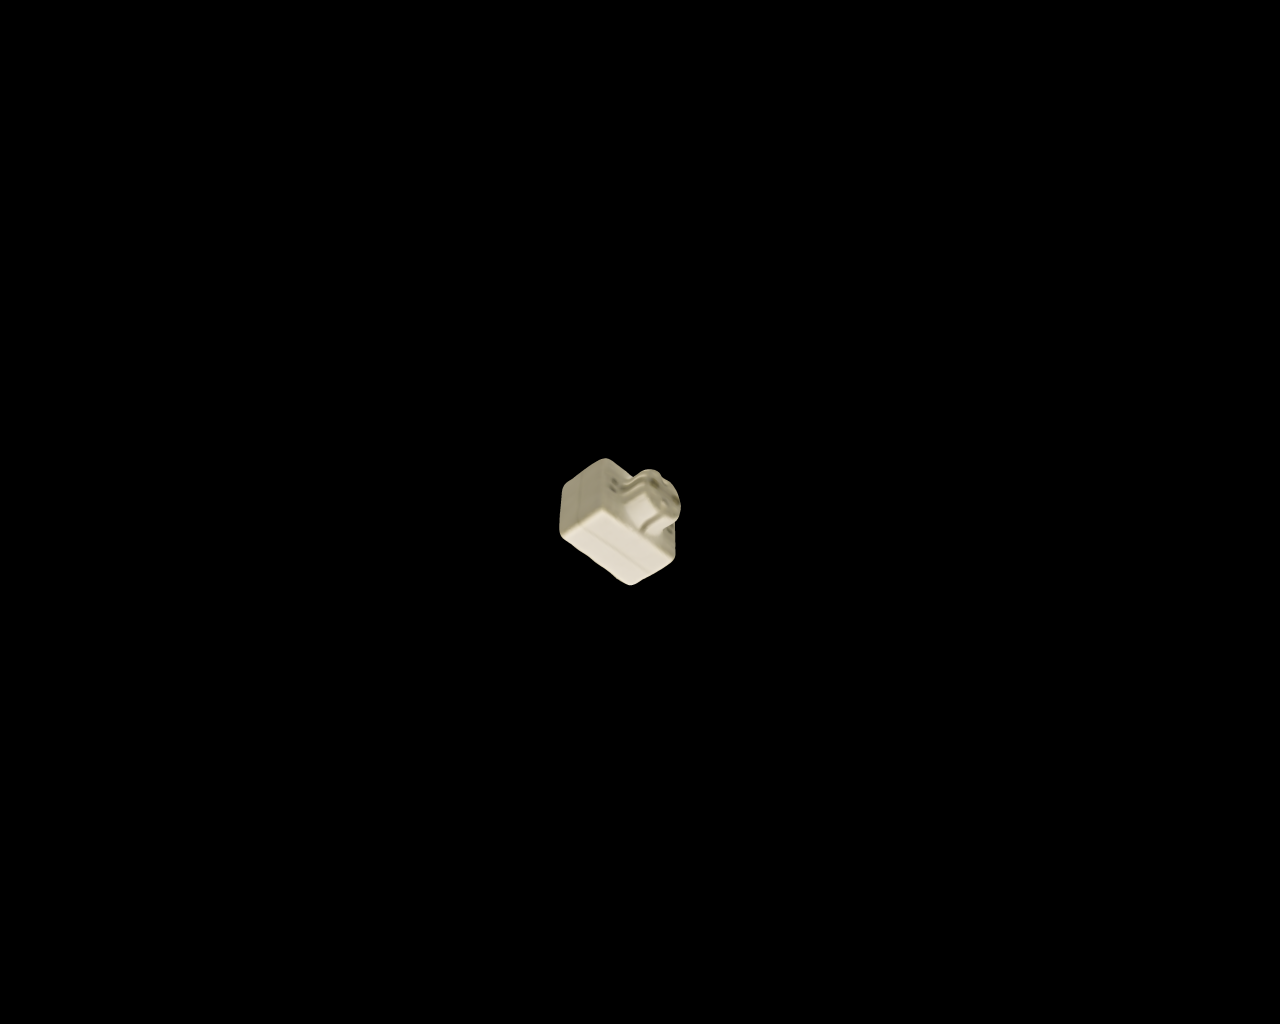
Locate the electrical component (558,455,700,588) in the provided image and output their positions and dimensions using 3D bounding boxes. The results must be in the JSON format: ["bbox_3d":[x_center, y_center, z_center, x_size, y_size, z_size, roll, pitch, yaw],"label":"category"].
[{"bbox_3d":[0.001,-0.003,0.650,0.076,0.047,0.065,-33,-54,29],"label":"electrical component"}]
